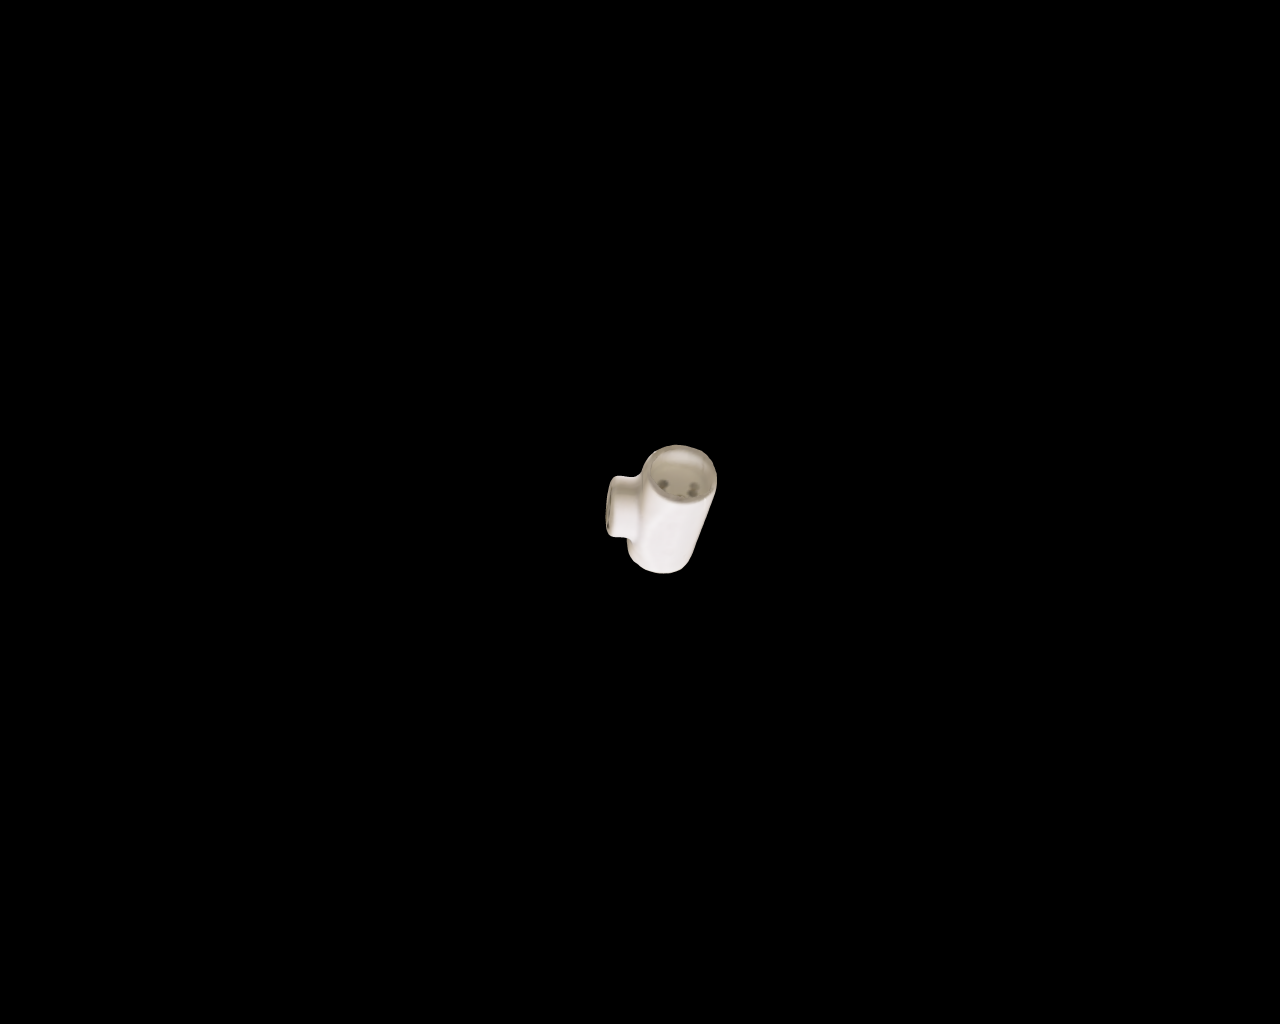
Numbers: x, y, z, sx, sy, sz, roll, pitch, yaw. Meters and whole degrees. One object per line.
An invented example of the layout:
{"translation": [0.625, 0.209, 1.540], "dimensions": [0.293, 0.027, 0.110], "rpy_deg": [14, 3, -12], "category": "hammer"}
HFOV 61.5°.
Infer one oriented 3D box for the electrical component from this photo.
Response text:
{"translation": [0.001, -0.003, 0.650], "dimensions": [0.079, 0.044, 0.077], "rpy_deg": [5, -36, -8], "category": "electrical component"}
